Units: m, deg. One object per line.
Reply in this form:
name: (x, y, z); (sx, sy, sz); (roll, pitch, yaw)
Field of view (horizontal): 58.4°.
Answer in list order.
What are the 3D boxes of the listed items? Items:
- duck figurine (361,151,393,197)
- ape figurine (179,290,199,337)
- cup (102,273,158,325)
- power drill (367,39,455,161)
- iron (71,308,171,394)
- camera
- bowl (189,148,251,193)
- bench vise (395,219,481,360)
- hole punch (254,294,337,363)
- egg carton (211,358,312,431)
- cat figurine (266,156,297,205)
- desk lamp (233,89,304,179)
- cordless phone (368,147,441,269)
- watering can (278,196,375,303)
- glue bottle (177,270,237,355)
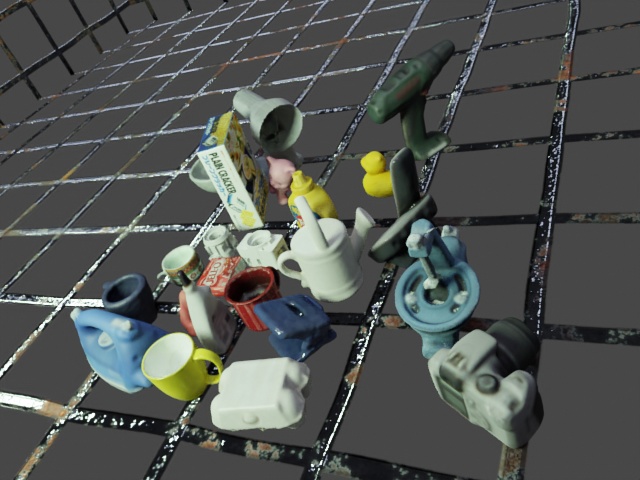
duck figurine: (0.125, -0.143, 1.197); (0.078, 0.086, 0.104); (-37, 38, -18)
ape figurine: (-0.225, 0.127, 1.035); (0.075, 0.092, 0.078); (8, 46, 35)
cup: (-0.368, 0.124, 1.114); (0.117, 0.095, 0.092); (10, 47, 37)
power drill: (0.213, -0.287, 1.228); (0.230, 0.209, 0.075); (-34, 37, -14)
iron: (-0.373, 0.171, 1.016); (0.257, 0.142, 0.119); (7, 45, 35)
camera: (0.229, 0.163, 0.735); (0.137, 0.101, 0.142); (-37, 38, -19)
bowl: (-0.236, -0.168, 1.434); (0.167, 0.075, 0.167); (-15, 37, 11)
bench vise: (0.159, 0.039, 0.829); (0.121, 0.220, 0.207); (-15, 37, 11)
hole punch: (-0.041, 0.131, 0.931); (0.101, 0.091, 0.108); (-35, 37, -16)
egg carton: (-0.086, 0.231, 0.846); (0.150, 0.069, 0.107); (-10, 38, 18)
cat figurine: (-0.090, -0.149, 1.293); (0.067, 0.118, 0.127); (-30, 36, -10)
desk lamp: (-0.121, -0.250, 1.357); (0.118, 0.214, 0.202); (-36, 38, -18)
cordless phone: (0.132, -0.057, 0.997); (0.093, 0.185, 0.148); (15, 50, 41)
watering can: (0.008, 0.002, 0.980); (0.173, 0.194, 0.100); (-36, 38, -18)
glue bottle: (-0.197, 0.114, 0.967); (0.037, 0.173, 0.078); (-6, 39, 22)
